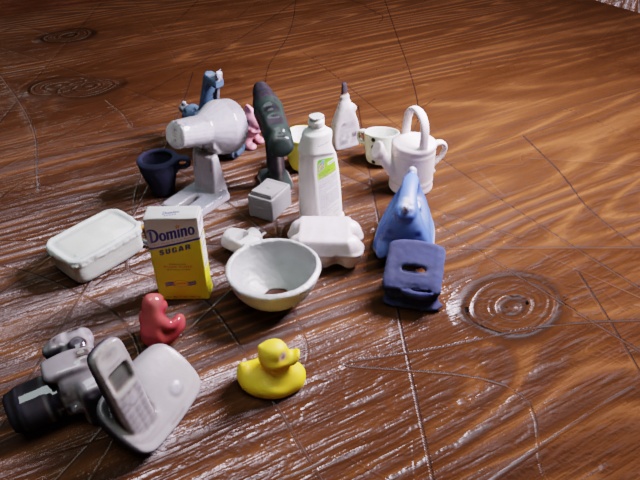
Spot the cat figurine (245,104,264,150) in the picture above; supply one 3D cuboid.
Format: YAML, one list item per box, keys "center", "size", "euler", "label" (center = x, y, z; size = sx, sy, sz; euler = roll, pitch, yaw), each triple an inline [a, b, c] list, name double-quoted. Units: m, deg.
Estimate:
- center: [-0.185, -0.301, 1.473]
  size: [0.127, 0.118, 0.067]
  euler: [19, 42, 25]
  label: "cat figurine"

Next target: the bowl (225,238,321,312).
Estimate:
- center: [-0.081, 0.073, 1.015]
  size: [0.167, 0.075, 0.167]
  euler: [-1, 37, 1]
  label: "bowl"

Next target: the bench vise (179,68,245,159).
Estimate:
- center: [-0.285, -0.320, 1.417]
  size: [0.207, 0.220, 0.122]
  euler: [13, 40, 18]
  label: "bench vise"

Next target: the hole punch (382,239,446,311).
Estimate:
- center: [0.167, 0.061, 1.011]
  size: [0.108, 0.091, 0.101]
  euler: [7, 38, 10]
  label: "hole punch"

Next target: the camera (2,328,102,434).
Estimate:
- center: [-0.382, 0.205, 0.829]
  size: [0.137, 0.101, 0.142]
  euler: [-21, 41, -24]
  label: "camera"

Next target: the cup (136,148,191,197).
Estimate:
- center: [-0.347, -0.150, 1.298]
  size: [0.118, 0.095, 0.091]
  euler: [-6, 38, -6]
  label: "cup"

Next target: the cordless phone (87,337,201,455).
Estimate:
- center: [-0.242, 0.185, 0.782]
  size: [0.094, 0.185, 0.148]
  euler: [13, 40, 18]
  label: "cordless phone"

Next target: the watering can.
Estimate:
- center: [0.201, -0.199, 1.267]
  size: [0.173, 0.194, 0.100]
  euler: [-28, 45, -31]
  label: "watering can"

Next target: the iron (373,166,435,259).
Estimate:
- center: [0.175, -0.070, 1.142]
  size: [0.118, 0.141, 0.258]
  euler: [6, 38, 9]
  label: "iron"

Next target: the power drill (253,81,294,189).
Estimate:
- center: [-0.109, -0.223, 1.294]
  size: [0.076, 0.209, 0.229]
  euler: [-12, 39, -13]
  label: "power drill"

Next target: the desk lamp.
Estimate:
- center: [-0.250, -0.182, 1.240]
  size: [0.117, 0.214, 0.204]
  euler: [21, 42, 26]
  label: "desk lamp"

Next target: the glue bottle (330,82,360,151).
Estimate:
- center: [0.062, -0.313, 1.437]
  size: [0.078, 0.173, 0.037]
  euler: [-18, 40, -21]
  label: "glue bottle"

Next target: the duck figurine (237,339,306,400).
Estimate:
- center: [-0.075, 0.185, 0.859]
  size: [0.104, 0.086, 0.077]
  euler: [-2, 37, -1]
  label: "duck figurine"

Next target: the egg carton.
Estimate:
- center: [0.010, 0.004, 1.108]
  size: [0.150, 0.069, 0.107]
  euler: [0, 37, 2]
  label: "egg carton"

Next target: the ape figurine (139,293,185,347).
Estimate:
- center: [-0.266, 0.125, 0.938]
  size: [0.077, 0.092, 0.076]
  euler: [20, 42, 26]
  label: "ape figurine"
